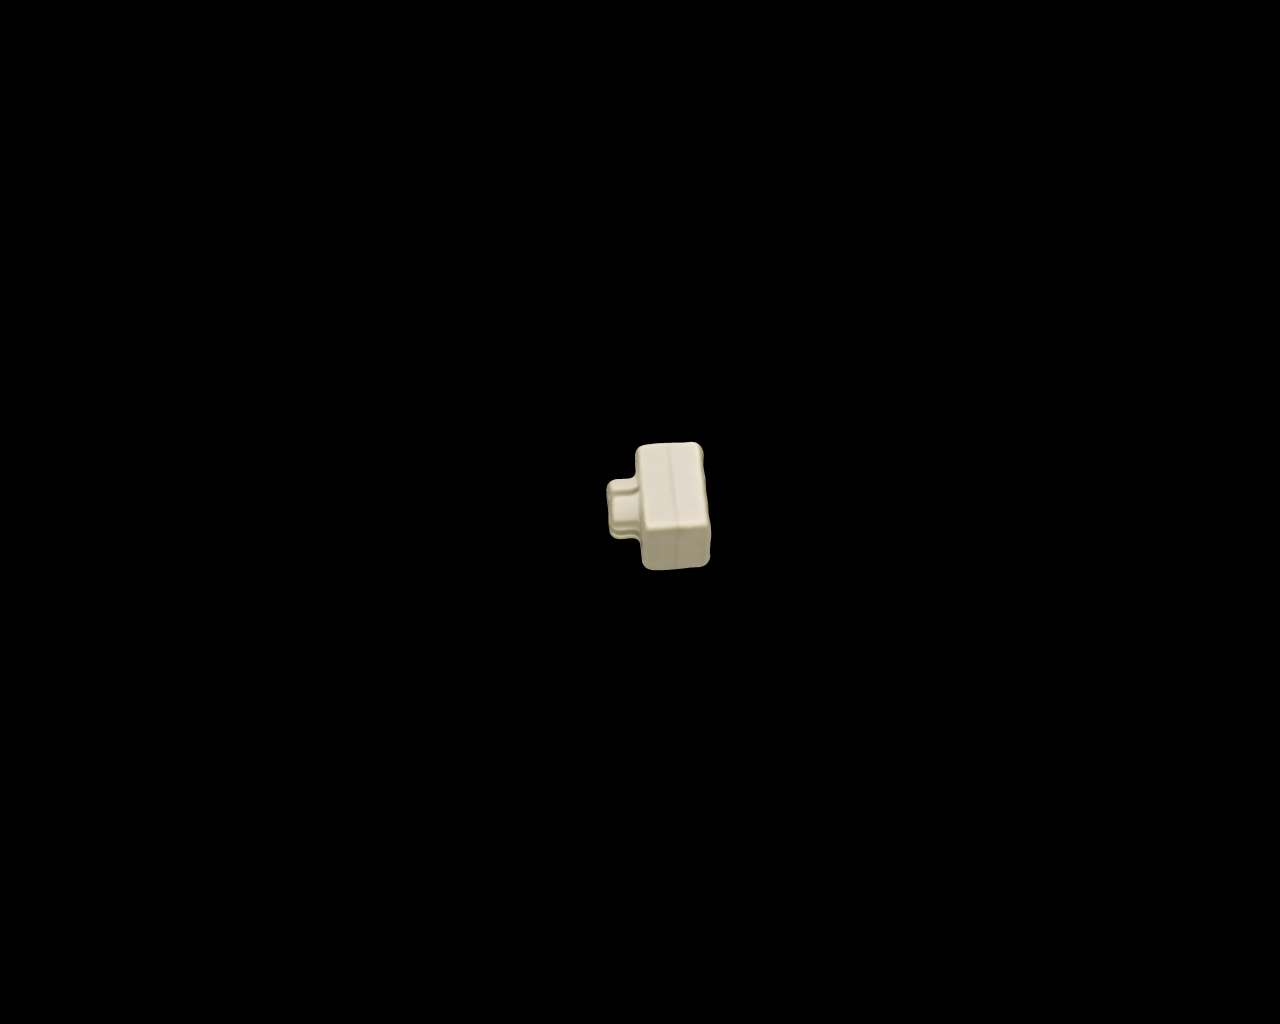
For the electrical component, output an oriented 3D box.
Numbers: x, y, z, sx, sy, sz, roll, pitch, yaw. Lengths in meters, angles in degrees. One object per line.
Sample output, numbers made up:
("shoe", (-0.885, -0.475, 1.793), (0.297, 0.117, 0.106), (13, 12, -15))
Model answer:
("electrical component", (0.001, -0.003, 0.650), (0.077, 0.066, 0.047), (-3, -36, -2))
